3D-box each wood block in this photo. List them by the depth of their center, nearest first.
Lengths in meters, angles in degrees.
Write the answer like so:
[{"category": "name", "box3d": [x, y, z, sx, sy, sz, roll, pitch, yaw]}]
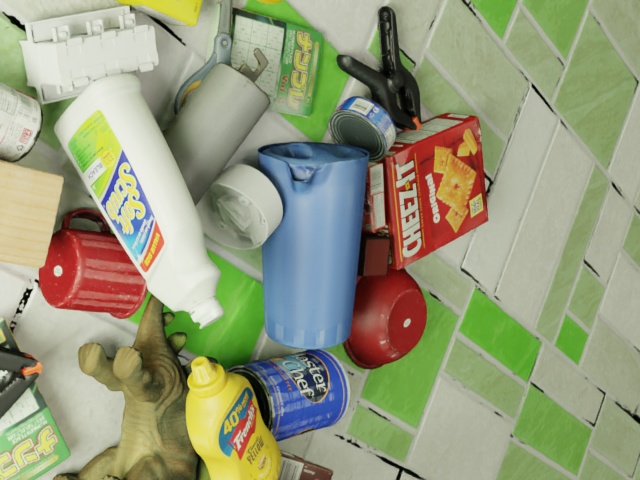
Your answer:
[{"category": "wood block", "box3d": [-0.343, -0.038, 0.940, 0.205, 0.091, 0.090, 14, 88, -49]}]

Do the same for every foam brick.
[{"category": "foam brick", "box3d": [0.046, 0.017, 1.398, 0.051, 0.078, 0.053, -2, 98, -47]}]

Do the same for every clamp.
[{"category": "clamp", "box3d": [-0.361, 0.140, 0.978, 0.209, 0.036, 0.164, -26, 117, -27]}, {"category": "clamp", "box3d": [0.094, -0.223, 1.428, 0.120, 0.039, 0.171, -54, 131, -18]}]

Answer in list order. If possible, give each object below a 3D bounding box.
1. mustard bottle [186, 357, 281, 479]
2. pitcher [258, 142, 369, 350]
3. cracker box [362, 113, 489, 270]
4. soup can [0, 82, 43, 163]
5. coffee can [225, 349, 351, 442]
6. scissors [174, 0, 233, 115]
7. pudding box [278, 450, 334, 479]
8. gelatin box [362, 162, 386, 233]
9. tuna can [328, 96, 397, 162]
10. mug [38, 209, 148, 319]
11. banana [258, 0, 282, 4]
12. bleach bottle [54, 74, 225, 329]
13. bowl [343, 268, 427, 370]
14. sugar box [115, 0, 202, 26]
[{"category": "mustard bottle", "box3d": [-0.100, 0.202, 1.161, 0.096, 0.058, 0.191, -54, 137, -42]}, {"category": "pitcher", "box3d": [-0.009, 0.002, 1.308, 0.149, 0.145, 0.243, -9, 109, -34]}, {"category": "cracker box", "box3d": [0.146, -0.072, 1.493, 0.213, 0.072, 0.164, -26, 116, -41]}, {"category": "soup can", "box3d": [-0.313, -0.118, 0.973, 0.102, 0.069, 0.068, 25, 80, -48]}, {"category": "coffee can", "box3d": [-0.045, 0.194, 1.316, 0.140, 0.103, 0.103, -6, 103, -47]}, {"category": "scissors", "box3d": [-0.124, -0.209, 1.185, 0.096, 0.016, 0.202, -16, 109, -28]}, {"category": "pudding box", "box3d": [-0.051, 0.284, 1.340, 0.113, 0.090, 0.039, 33, 73, -46]}, {"category": "gelatin box", "box3d": [0.047, -0.059, 1.385, 0.030, 0.073, 0.089, -21, 114, -43]}, {"category": "tuna can", "box3d": [0.055, -0.142, 1.365, 0.033, 0.086, 0.086, -52, 132, -30]}, {"category": "mug", "box3d": [-0.234, 0.021, 1.088, 0.081, 0.093, 0.117, 9, 61, -44]}, {"category": "banana", "box3d": [-0.085, -0.340, 1.206, 0.197, 0.037, 0.069, 62, 37, -38]}, {"category": "bleach bottle", "box3d": [-0.163, -0.032, 1.045, 0.067, 0.103, 0.251, -21, 77, -53]}, {"category": "bowl", "box3d": [0.102, 0.109, 1.498, 0.161, 0.055, 0.162, -14, 109, -46]}, {"category": "sugar box", "box3d": [-0.192, -0.289, 1.088, 0.175, 0.048, 0.093, 13, 88, -50]}]
